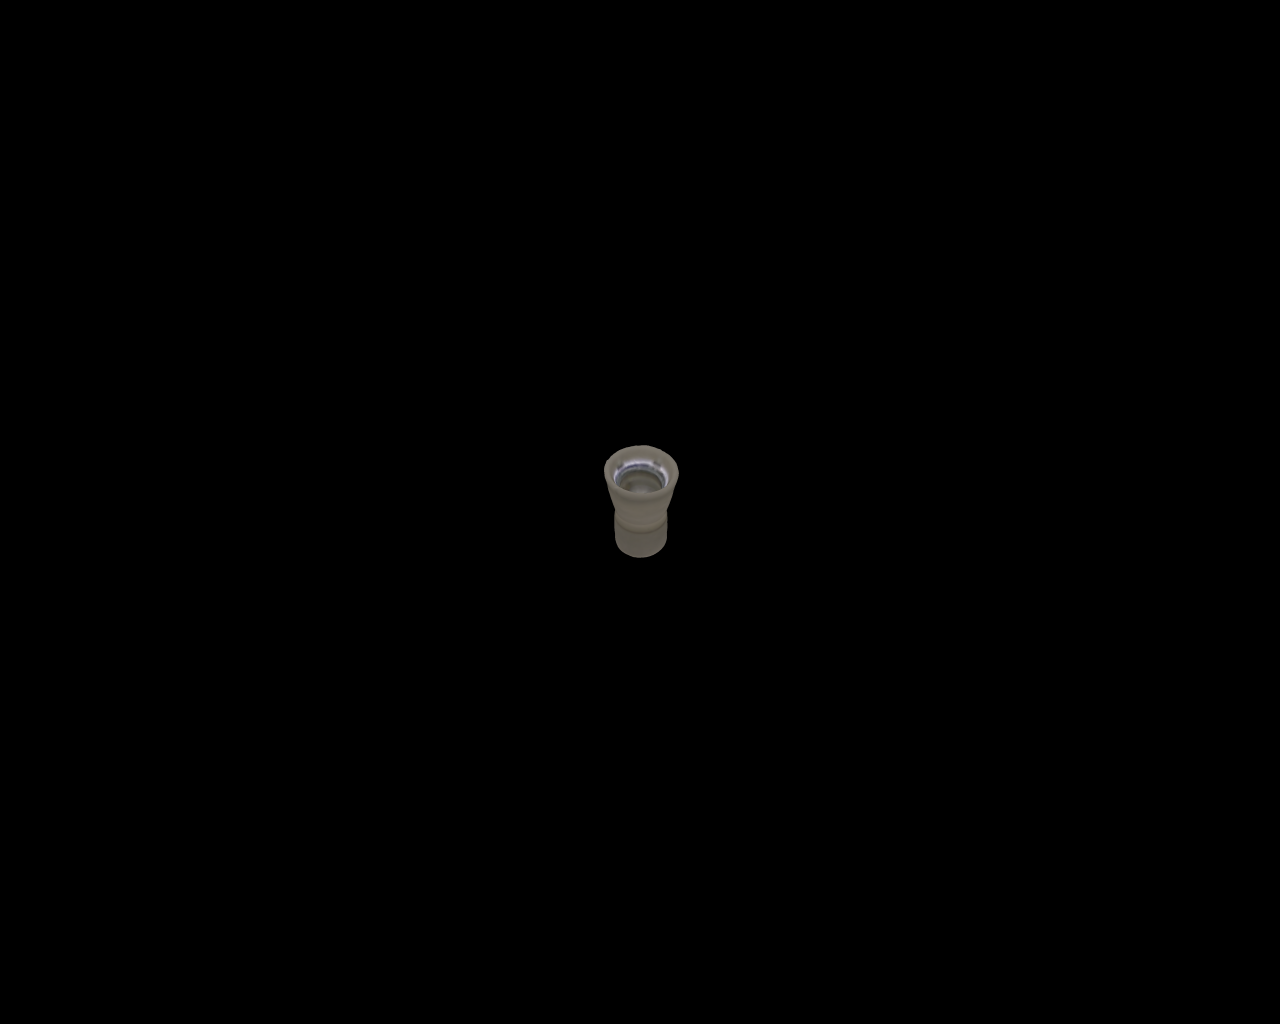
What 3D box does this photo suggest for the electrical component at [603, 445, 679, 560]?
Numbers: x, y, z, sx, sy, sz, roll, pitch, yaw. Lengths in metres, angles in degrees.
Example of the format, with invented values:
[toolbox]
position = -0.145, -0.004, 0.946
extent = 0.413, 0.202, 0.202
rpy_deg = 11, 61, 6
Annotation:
[electrical component]
position = 0.001, -0.003, 0.650
extent = 0.044, 0.044, 0.065
rpy_deg = 0, -45, 0
